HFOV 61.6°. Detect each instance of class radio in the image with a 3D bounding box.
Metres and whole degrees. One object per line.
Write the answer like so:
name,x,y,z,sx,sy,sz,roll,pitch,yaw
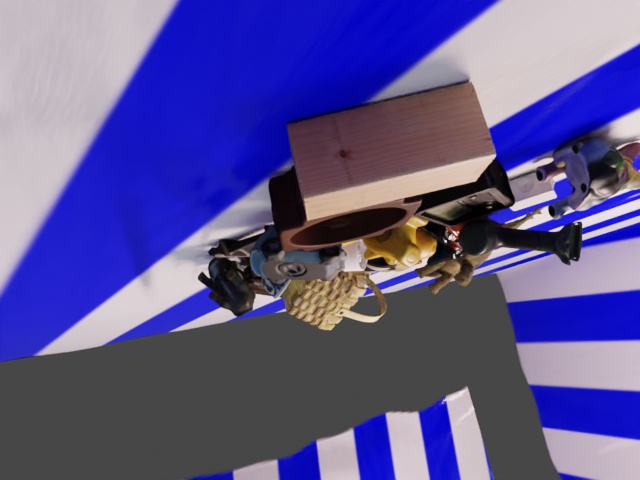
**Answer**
radio,0.240,-0.081,0.899,0.131,0.073,0.229,-19,169,26

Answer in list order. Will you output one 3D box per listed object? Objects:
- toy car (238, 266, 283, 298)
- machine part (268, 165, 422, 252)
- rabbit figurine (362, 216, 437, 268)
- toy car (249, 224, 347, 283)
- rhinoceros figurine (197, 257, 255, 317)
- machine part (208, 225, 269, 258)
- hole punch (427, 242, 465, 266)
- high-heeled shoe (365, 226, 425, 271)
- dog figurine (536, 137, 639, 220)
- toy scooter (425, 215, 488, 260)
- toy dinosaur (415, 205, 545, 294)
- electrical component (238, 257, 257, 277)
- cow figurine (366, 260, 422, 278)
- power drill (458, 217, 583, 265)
toy car,-0.117,0.103,1.254,0.202,0.089,0.053,16,149,-42
machine part,0.031,-0.054,0.768,0.201,0.087,0.201,-11,168,-4
rabbit figurine,0.156,0.004,1.049,0.162,0.122,0.173,-8,164,40
toy car,-0.037,0.009,0.909,0.162,0.103,0.109,-1,150,0
rhinoceros figurine,-0.177,0.083,1.070,0.112,0.073,0.190,37,-178,-29
machine part,-0.133,0.009,0.990,0.139,0.039,0.084,-17,162,24
hole punch,0.297,-0.013,1.297,0.142,0.092,0.116,-27,-167,40
high-heeled shoe,0.151,0.019,1.222,0.249,0.086,0.145,-31,171,20
dog figurine,0.509,-0.124,0.947,0.219,0.108,0.191,-16,166,-13
toy scooter,0.299,-0.039,1.136,0.135,0.075,0.183,-47,145,4
toy dinosaur,0.387,0.026,1.388,0.198,0.105,0.471,-38,180,-24
electrical component,-0.119,0.036,1.067,0.102,0.078,0.045,-16,-167,39
cow figurine,0.169,0.051,1.421,0.127,0.085,0.195,-30,161,36
power drill,0.371,-0.008,0.999,0.208,0.086,0.232,12,-169,33
